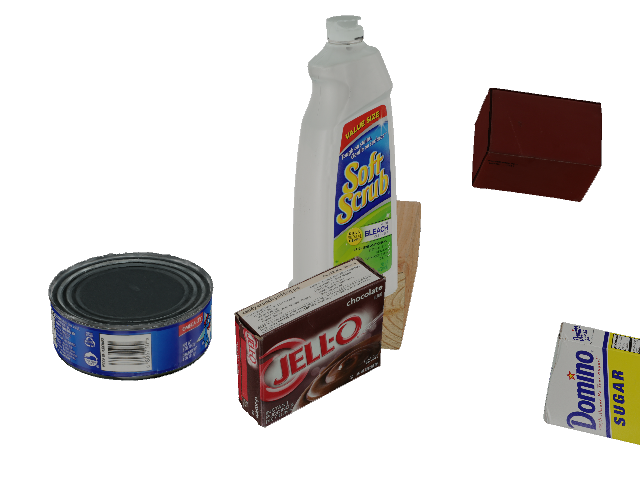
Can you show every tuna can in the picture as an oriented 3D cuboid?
[{"bbox_3d":[-0.100,0.039,0.568,0.086,0.034,0.086,2,25,-1],"label":"tuna can"}]

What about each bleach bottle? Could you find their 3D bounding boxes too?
[{"bbox_3d":[0.018,-0.067,0.933,0.102,0.251,0.068,-15,24,-31],"label":"bleach bottle"}]

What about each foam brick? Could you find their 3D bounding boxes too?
[{"bbox_3d":[0.146,-0.065,0.724,0.078,0.051,0.053,8,-25,-1],"label":"foam brick"}]

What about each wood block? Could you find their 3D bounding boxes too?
[{"bbox_3d":[0.057,0.031,1.181,0.091,0.090,0.206,5,23,8],"label":"wood block"}]

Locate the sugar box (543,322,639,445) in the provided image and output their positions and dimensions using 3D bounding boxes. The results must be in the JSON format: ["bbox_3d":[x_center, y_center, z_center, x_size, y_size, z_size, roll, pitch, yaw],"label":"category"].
[{"bbox_3d":[0.299,0.140,0.978,0.176,0.093,0.048,10,22,13],"label":"sugar box"}]

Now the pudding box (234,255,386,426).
[{"bbox_3d":[-0.007,0.072,0.775,0.113,0.090,0.039,-26,47,-29],"label":"pudding box"}]
